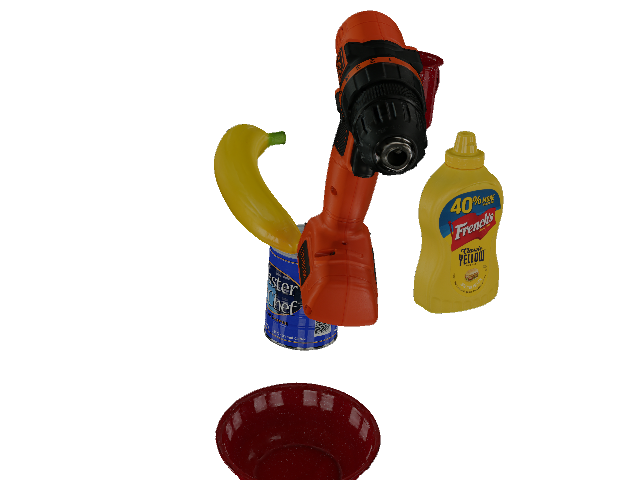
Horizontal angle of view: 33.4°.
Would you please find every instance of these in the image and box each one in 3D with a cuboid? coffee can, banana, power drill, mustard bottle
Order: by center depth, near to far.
[{"bbox_3d":[0.028,-0.038,0.702,0.057,0.188,0.184,8,32,-7],"label":"power drill"},{"bbox_3d":[-0.056,-0.054,0.911,0.069,0.037,0.198,1,34,-7],"label":"banana"},{"bbox_3d":[0.149,-0.022,1.134,0.096,0.192,0.058,-10,23,-25],"label":"mustard bottle"},{"bbox_3d":[-0.022,0.062,1.440,0.103,0.140,0.103,4,24,-2],"label":"coffee can"}]

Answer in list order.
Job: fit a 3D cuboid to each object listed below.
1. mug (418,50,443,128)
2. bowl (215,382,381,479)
[{"bbox_3d":[0.102,-0.180,1.270,0.093,0.081,0.117,21,28,34],"label":"mug"},{"bbox_3d":[-0.022,0.211,1.055,0.162,0.055,0.162,1,30,0],"label":"bowl"}]
